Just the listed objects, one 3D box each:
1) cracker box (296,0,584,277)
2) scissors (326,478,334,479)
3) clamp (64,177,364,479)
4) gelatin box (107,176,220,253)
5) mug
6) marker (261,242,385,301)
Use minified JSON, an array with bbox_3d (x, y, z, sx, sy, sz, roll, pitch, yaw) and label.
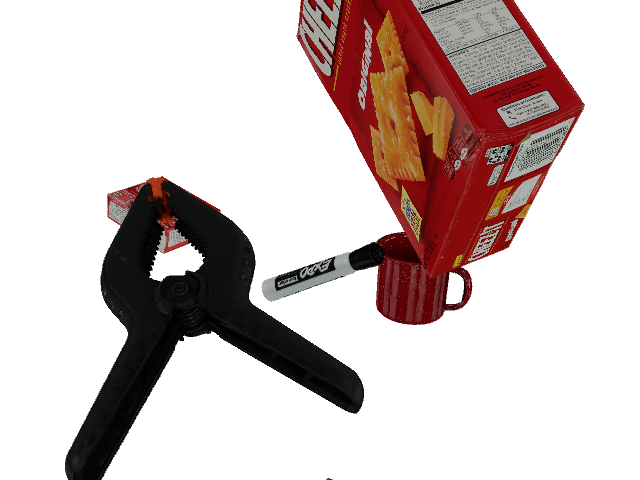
[{"bbox_3d":[0.060,-0.108,0.667,0.072,0.214,0.164,-21,-24,-16],"label":"cracker box"},{"bbox_3d":[0.085,0.165,0.510,0.096,0.016,0.202,-2,23,-24],"label":"scissors"},{"bbox_3d":[-0.068,0.041,0.630,0.164,0.210,0.036,-10,-41,-1],"label":"clamp"},{"bbox_3d":[-0.156,-0.028,1.056,0.089,0.030,0.073,30,35,31],"label":"gelatin box"},{"bbox_3d":[0.118,0.047,1.233,0.117,0.081,0.093,12,25,19],"label":"mug"},{"bbox_3d":[0.002,0.026,0.864,0.121,0.020,0.020,-20,-12,36],"label":"marker"}]
